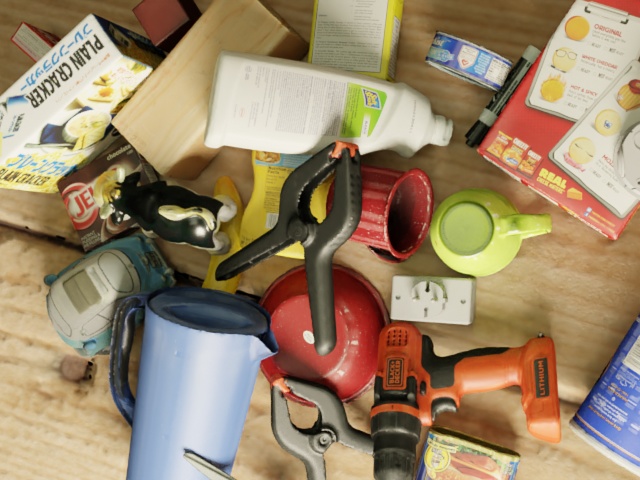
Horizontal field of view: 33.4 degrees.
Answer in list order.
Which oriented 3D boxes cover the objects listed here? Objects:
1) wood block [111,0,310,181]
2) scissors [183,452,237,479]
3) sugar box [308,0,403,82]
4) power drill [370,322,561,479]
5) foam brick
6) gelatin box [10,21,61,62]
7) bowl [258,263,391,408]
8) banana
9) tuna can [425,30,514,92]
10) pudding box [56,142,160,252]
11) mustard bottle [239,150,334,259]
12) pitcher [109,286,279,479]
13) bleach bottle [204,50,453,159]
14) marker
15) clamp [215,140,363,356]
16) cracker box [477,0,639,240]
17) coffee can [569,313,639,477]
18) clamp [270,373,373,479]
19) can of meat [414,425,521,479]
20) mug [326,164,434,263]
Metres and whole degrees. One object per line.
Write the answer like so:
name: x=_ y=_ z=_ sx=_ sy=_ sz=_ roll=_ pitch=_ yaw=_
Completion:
wood block: x=-0.118 y=-0.171 z=1.172 sx=0.090 sy=0.090 sz=0.206 roll=45 pitch=101 yaw=12
scissors: x=-0.050 y=0.266 z=1.122 sx=0.096 sy=0.016 sz=0.201 roll=-35 pitch=116 yaw=-3
sugar box: x=0.042 y=-0.258 z=1.149 sx=0.093 sy=0.048 sz=0.176 roll=7 pitch=87 yaw=17
power drill: x=0.143 y=0.164 z=1.062 sx=0.188 sy=0.057 sz=0.184 roll=-2 pitch=56 yaw=11
foam brick: x=-0.164 y=-0.244 z=1.195 sx=0.051 sy=0.078 sz=0.053 roll=-34 pitch=79 yaw=12
gelatin box: x=-0.304 y=-0.211 z=1.239 sx=0.089 sy=0.073 sz=0.030 roll=40 pitch=100 yaw=14
bowl: x=-0.006 y=0.104 z=1.148 sx=0.162 sy=0.055 sz=0.162 roll=0 pitch=88 yaw=17
banana: x=-0.119 y=0.030 z=1.193 sx=0.070 sy=0.037 sz=0.198 roll=23 pitch=95 yaw=14
tuna can: x=0.152 y=-0.182 z=1.091 sx=0.086 sy=0.086 sz=0.034 roll=25 pitch=98 yaw=16
pudding box: x=-0.237 y=-0.050 z=1.231 sx=0.113 sy=0.039 sz=0.090 roll=-27 pitch=82 yaw=14
mustard bottle: x=-0.028 y=-0.078 z=1.157 sx=0.096 sy=0.058 sz=0.191 roll=8 pitch=91 yaw=14
pitcher: x=-0.147 y=0.176 z=1.139 sx=0.144 sy=0.149 sz=0.243 roll=5 pitch=106 yaw=-25
bleach bottle: x=0.012 y=-0.125 z=1.099 sx=0.250 sy=0.068 sz=0.102 roll=10 pitch=92 yaw=-10
marker: x=0.190 y=-0.148 z=1.113 sx=0.020 sy=0.020 sz=0.121 roll=37 pitch=99 yaw=15
clamp: x=-0.007 y=0.001 z=1.081 sx=0.165 sy=0.036 sz=0.210 roll=40 pitch=110 yaw=26
cracker box: x=0.284 y=-0.131 z=1.057 sx=0.164 sy=0.072 sz=0.214 roll=34 pitch=97 yaw=13
coffee can: x=0.319 y=0.145 z=1.020 sx=0.103 sy=0.102 sz=0.140 roll=32 pitch=97 yaw=15
clamp: x=0.013 y=0.204 z=1.115 sx=0.120 sy=0.039 sz=0.171 roll=-30 pitch=101 yaw=-14
can of meat: x=0.148 y=0.245 z=1.095 sx=0.102 sy=0.057 sz=0.084 roll=16 pitch=91 yaw=17
mug: x=0.063 y=-0.025 z=1.115 sx=0.082 sy=0.093 sz=0.117 roll=13 pitch=137 yaw=35
